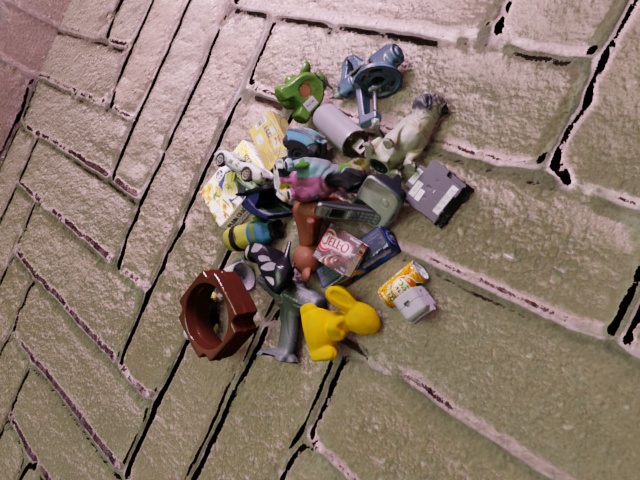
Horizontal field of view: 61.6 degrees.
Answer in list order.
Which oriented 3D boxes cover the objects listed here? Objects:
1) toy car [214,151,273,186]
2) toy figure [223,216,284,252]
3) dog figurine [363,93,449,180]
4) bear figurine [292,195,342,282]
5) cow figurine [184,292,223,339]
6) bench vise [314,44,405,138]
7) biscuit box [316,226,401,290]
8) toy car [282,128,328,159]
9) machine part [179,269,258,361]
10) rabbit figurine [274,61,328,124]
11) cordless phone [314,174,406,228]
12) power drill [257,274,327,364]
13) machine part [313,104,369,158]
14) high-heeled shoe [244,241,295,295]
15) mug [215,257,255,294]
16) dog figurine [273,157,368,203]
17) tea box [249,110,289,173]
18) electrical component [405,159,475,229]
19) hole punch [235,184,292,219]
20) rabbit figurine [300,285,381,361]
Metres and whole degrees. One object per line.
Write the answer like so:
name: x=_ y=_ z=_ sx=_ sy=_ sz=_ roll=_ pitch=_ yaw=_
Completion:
toy car: x=-0.210 y=-0.197 z=1.463 sx=0.202 sy=0.073 sz=0.056 roll=31 pitch=100 yaw=36
toy figure: x=-0.186 y=-0.017 z=1.470 sx=0.180 sy=0.089 sz=0.082 roll=-12 pitch=65 yaw=37
dog figurine: x=0.201 y=-0.247 z=1.259 sx=0.172 sy=0.121 sz=0.190 roll=0 pitch=49 yaw=57
bear figurine: x=-0.007 y=-0.004 z=1.331 sx=0.132 sy=0.120 sz=0.195 roll=-8 pitch=100 yaw=-7
cow figurine: x=-0.320 y=0.205 z=1.520 sx=0.098 sy=0.068 sz=0.167 roll=7 pitch=85 yaw=32
bench vise: x=0.113 y=-0.366 z=1.326 sx=0.224 sy=0.128 sz=0.240 roll=-17 pitch=61 yaw=31
biscuit box: x=0.090 y=0.048 z=1.263 sx=0.203 sy=0.059 sz=0.063 roll=-35 pitch=57 yaw=25
toy car: x=-0.026 y=-0.226 z=1.396 sx=0.109 sy=0.161 sz=0.103 roll=24 pitch=48 yaw=28
machine part: x=-0.264 y=0.192 z=1.392 sx=0.201 sy=0.087 sz=0.201 roll=-49 pitch=63 yaw=28
rabbit figurine: x=-0.061 y=-0.409 z=1.466 sx=0.159 sy=0.121 sz=0.170 roll=-55 pitch=23 yaw=-5
cordless phone: x=0.086 y=-0.091 z=1.210 sx=0.146 sy=0.184 sz=0.089 roll=116 pitch=153 yaw=-58
power drill: x=-0.093 y=0.198 z=1.355 sx=0.232 sy=0.086 sz=0.207 roll=8 pitch=75 yaw=38
machine part: x=0.050 y=-0.277 z=1.359 sx=0.079 sy=0.079 sz=0.243 roll=-51 pitch=45 yaw=14
high-heeled shoe: x=-0.142 y=0.080 z=1.381 sx=0.249 sy=0.086 sz=0.145 roll=-16 pitch=54 yaw=54
mug: x=-0.244 y=0.103 z=1.489 sx=0.107 sy=0.080 sz=0.109 roll=-24 pitch=52 yaw=35
dog figurine: x=0.010 y=-0.150 z=1.303 sx=0.192 sy=0.219 sz=0.108 roll=-157 pitch=64 yaw=-69
tea box: x=-0.122 y=-0.266 z=1.505 sx=0.098 sy=0.068 sz=0.170 roll=-37 pitch=59 yaw=24
electrical component: x=0.253 y=-0.108 z=1.187 sx=0.115 sy=0.058 sz=0.134 roll=-50 pitch=53 yaw=12
hole punch: x=-0.139 y=-0.101 z=1.440 sx=0.116 sy=0.142 sz=0.092 roll=-3 pitch=99 yaw=44
rabbit figurine: x=0.050 y=0.183 z=1.228 sx=0.173 sy=0.122 sz=0.162 roll=-13 pitch=83 yaw=11
